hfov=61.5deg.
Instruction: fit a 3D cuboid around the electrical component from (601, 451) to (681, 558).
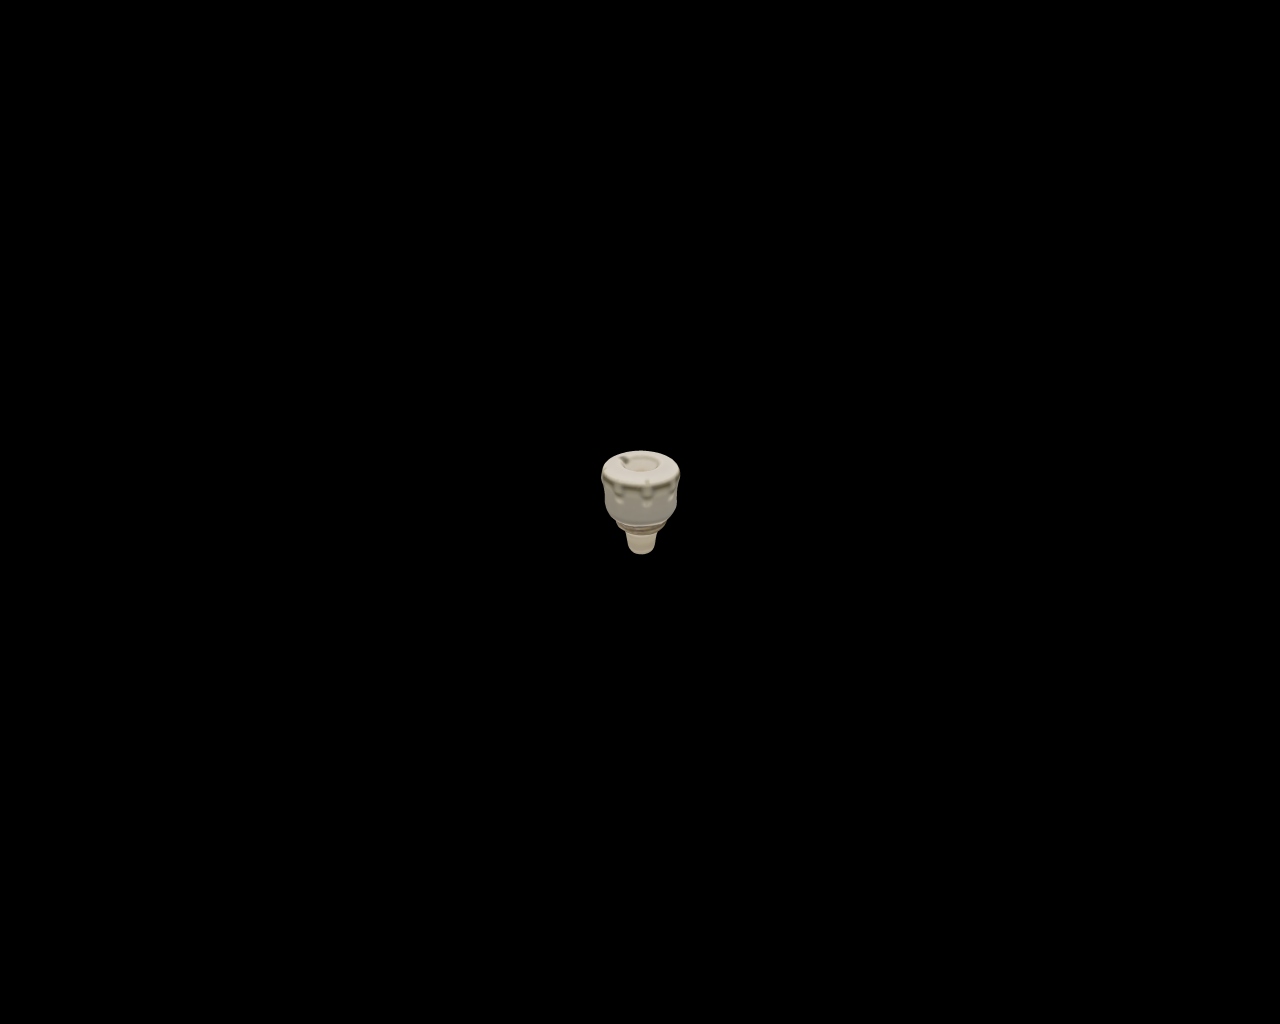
[{"bbox_3d":[0.001,-0.003,0.650,0.048,0.062,0.048,0,28,0],"label":"electrical component"}]
